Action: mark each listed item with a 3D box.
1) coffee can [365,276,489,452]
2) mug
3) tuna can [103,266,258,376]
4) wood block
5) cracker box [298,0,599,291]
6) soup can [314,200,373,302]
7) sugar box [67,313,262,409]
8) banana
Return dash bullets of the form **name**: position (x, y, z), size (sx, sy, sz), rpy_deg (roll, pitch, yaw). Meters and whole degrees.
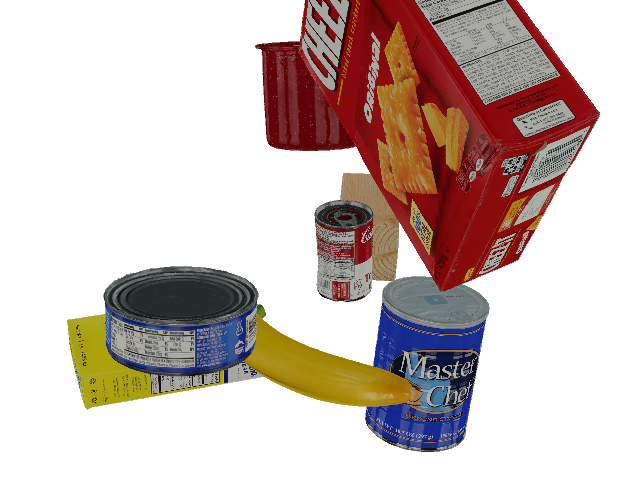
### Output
- **coffee can**: position (0.103, 0.119, 1.043), size (0.103, 0.140, 0.103), rpy_deg (6, 22, -2)
- **mug**: position (0.006, -0.118, 0.858), size (0.117, 0.081, 0.093), rpy_deg (-10, 15, -33)
- **tuna can**: position (-0.078, 0.044, 0.600), size (0.086, 0.034, 0.086), rpy_deg (2, 18, -1)
- **wood block**: position (0.073, -0.025, 1.635), size (0.091, 0.090, 0.206), rpy_deg (3, 25, 2)
- **cracker box**: position (0.064, -0.099, 0.661), size (0.072, 0.214, 0.164), rpy_deg (-22, -24, -18)
- **soup can**: position (0.027, 0.013, 1.251), size (0.068, 0.102, 0.068), rpy_deg (-1, 29, 0)
- **sugar box**: position (-0.145, 0.101, 1.014), size (0.176, 0.048, 0.093), rpy_deg (-11, 36, -15)
- **banana**: position (-0.017, 0.091, 0.850), size (0.069, 0.037, 0.198), rpy_deg (-25, 34, -33)
